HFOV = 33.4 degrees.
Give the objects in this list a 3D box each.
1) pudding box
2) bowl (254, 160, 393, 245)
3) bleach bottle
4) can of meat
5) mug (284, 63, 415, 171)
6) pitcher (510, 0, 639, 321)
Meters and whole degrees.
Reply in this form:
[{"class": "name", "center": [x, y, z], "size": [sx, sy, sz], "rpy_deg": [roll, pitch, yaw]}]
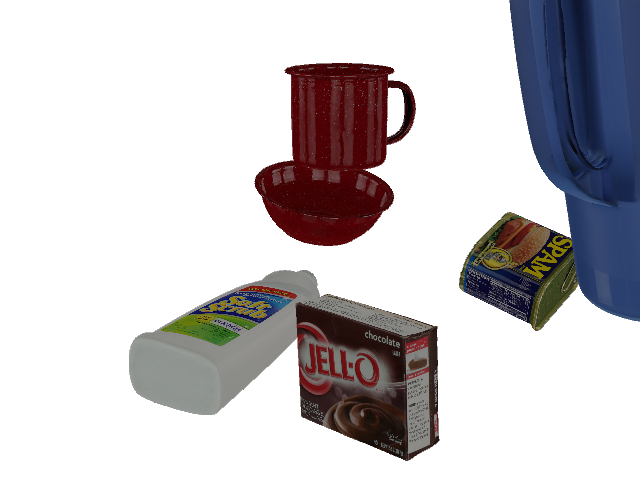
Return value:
[{"class": "pudding box", "center": [0.032, 0.093, 0.753], "size": [0.039, 0.090, 0.114], "rpy_deg": [-17, 20, -41]}, {"class": "bowl", "center": [0.001, -0.038, 1.233], "size": [0.162, 0.055, 0.162], "rpy_deg": [6, 27, -3]}, {"class": "bleach bottle", "center": [-0.077, 0.084, 1.058], "size": [0.103, 0.068, 0.250], "rpy_deg": [13, 24, 22]}, {"class": "can of meat", "center": [0.191, 0.026, 1.002], "size": [0.084, 0.057, 0.101], "rpy_deg": [26, 46, 28]}, {"class": "mug", "center": [0.027, -0.107, 0.917], "size": [0.117, 0.081, 0.093], "rpy_deg": [-7, 17, -22]}, {"class": "pitcher", "center": [0.178, -0.078, 0.574], "size": [0.149, 0.243, 0.145], "rpy_deg": [-7, 22, 7]}]
